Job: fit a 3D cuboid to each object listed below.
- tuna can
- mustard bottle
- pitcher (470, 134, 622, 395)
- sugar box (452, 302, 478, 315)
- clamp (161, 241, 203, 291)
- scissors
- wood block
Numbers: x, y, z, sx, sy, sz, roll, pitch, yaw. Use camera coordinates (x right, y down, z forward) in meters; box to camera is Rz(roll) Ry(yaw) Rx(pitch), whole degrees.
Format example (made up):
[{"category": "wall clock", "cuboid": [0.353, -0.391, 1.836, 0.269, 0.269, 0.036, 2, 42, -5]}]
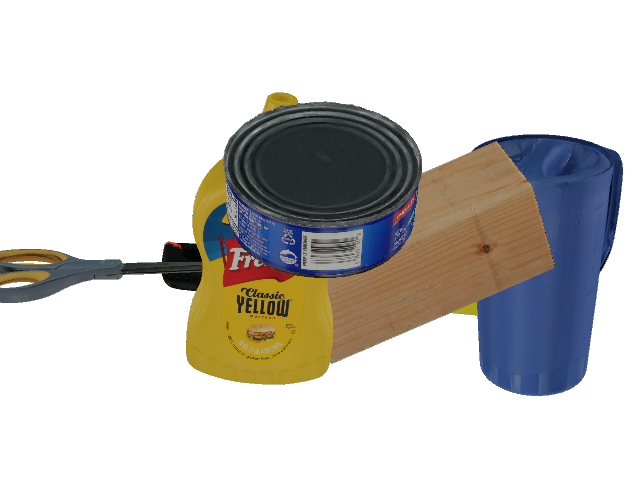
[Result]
[{"category": "tuna can", "cuboid": [0.001, -0.023, 0.469, 0.086, 0.034, 0.086, 1, 42, -1]}, {"category": "mustard bottle", "cuboid": [-0.032, -0.001, 0.666, 0.096, 0.192, 0.058, 6, 30, -2]}, {"category": "pitcher", "cuboid": [0.221, 0.022, 1.051, 0.149, 0.243, 0.145, 1, 25, 10]}, {"category": "sugar box", "cuboid": [0.187, 0.043, 1.302, 0.176, 0.093, 0.048, 5, 20, -19]}, {"category": "clamp", "cuboid": [-0.099, 0.034, 1.039, 0.210, 0.036, 0.164, 12, 21, 43]}, {"category": "scissors", "cuboid": [-0.186, 0.031, 0.871, 0.202, 0.016, 0.096, 4, 23, 11]}, {"category": "wood block", "cuboid": [0.080, 0.010, 0.907, 0.206, 0.091, 0.090, -23, 33, 1]}]
